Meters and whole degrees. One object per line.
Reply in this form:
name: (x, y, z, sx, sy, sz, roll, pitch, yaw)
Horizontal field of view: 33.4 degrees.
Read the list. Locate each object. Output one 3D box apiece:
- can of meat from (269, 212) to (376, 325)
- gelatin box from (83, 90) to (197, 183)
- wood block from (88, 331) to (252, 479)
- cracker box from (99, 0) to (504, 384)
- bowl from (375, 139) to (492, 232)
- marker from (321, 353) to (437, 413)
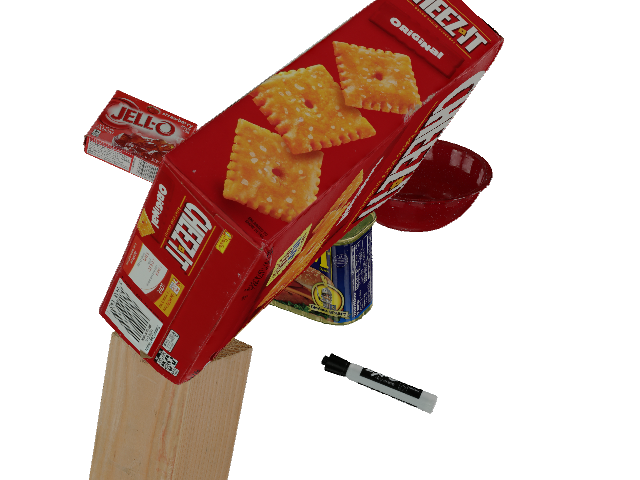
can of meat: (-0.007, 0.012, 0.845, 0.102, 0.084, 0.057, 18, 37, 30)
gelatin box: (-0.176, -0.101, 1.042, 0.089, 0.073, 0.030, 24, -41, -1)
wood block: (-0.136, 0.180, 0.928, 0.090, 0.206, 0.090, 20, 18, 28)
cracker box: (-0.010, -0.033, 0.584, 0.213, 0.072, 0.164, -41, -8, -36)
bowl: (0.096, -0.054, 1.115, 0.162, 0.055, 0.162, 2, 28, -1)
marker: (0.058, 0.142, 1.069, 0.121, 0.020, 0.020, 21, 5, 13)
